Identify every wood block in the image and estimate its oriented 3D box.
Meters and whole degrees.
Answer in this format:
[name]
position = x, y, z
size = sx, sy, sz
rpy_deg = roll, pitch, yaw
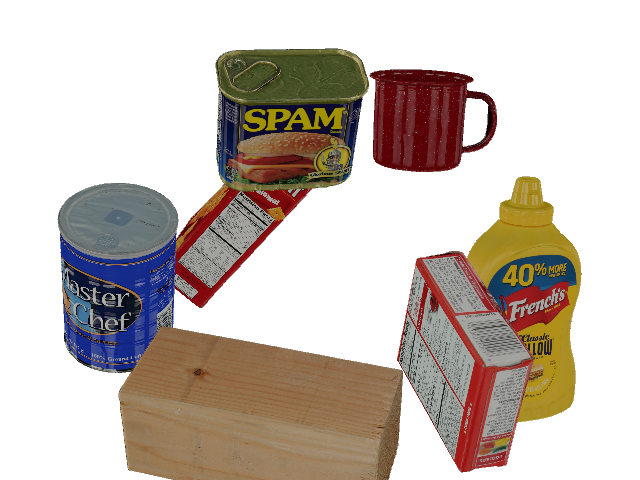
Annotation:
[wood block]
position = -0.045, 0.144, 0.854
size = 0.206, 0.090, 0.090
rpy_deg = 9, 35, 13

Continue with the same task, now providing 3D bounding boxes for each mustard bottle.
[mustard bottle]
position = 0.158, 0.045, 0.841
size = 0.096, 0.192, 0.058
rpy_deg = -4, 15, -17

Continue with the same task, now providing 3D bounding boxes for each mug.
[mug]
position = 0.102, -0.109, 0.971
size = 0.117, 0.081, 0.093
rpy_deg = 3, 16, 3

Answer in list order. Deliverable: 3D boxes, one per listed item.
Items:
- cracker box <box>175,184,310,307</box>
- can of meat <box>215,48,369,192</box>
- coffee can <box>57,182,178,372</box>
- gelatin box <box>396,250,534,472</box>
[cracker box]
position = -0.080, -0.046, 1.215
size = 0.072, 0.214, 0.164
rpy_deg = 39, 27, -9
[can of meat]
position = -0.023, -0.083, 0.744
size = 0.102, 0.084, 0.057
rpy_deg = -3, 45, -10
[coffee can]
position = -0.182, 0.034, 0.962
size = 0.102, 0.140, 0.103
rpy_deg = 5, 38, -4
[gelatin box]
position = 0.072, 0.060, 0.545
size = 0.030, 0.073, 0.089
rpy_deg = -7, 37, -17
